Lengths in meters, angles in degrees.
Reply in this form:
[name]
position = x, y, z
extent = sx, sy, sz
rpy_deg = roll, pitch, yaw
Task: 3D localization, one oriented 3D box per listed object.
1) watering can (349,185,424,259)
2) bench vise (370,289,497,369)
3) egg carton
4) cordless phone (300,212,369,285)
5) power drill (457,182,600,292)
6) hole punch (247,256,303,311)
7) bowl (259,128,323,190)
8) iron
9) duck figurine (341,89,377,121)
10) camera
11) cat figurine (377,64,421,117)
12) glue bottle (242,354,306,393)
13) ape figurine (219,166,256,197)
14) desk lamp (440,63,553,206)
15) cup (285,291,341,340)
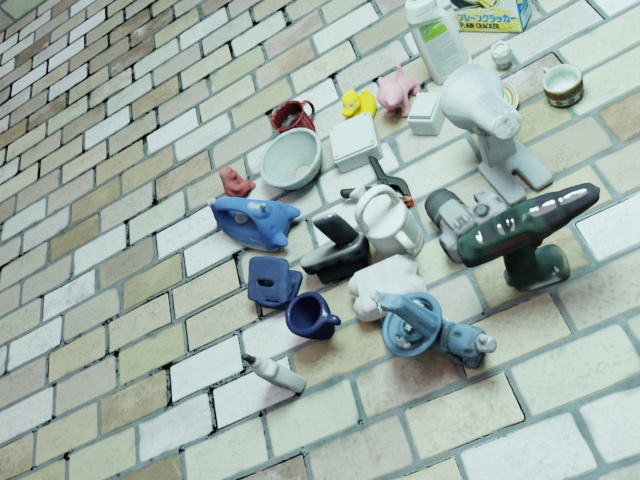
[watering can]
position = 0.120, -0.041, 1.118
extent = 0.172, 0.195, 0.101
rpy_deg = 22, 75, 37
[bench vise]
position = 0.184, 0.133, 0.963
extent = 0.206, 0.220, 0.121
rpy_deg = -8, 59, 25
[egg carton]
position = 0.130, 0.095, 1.113
extent = 0.150, 0.070, 0.107
rpy_deg = -26, 53, 14
[cordless phone]
position = 0.011, 0.004, 1.159
extent = 0.147, 0.186, 0.094
rpy_deg = -24, 53, 16
[power drill]
position = 0.352, 0.003, 0.952
extent = 0.229, 0.209, 0.075
rpy_deg = -22, 54, 17
[hole punch]
position = -0.103, 0.093, 1.232
extent = 0.108, 0.091, 0.101
rpy_deg = 2, 64, 30
[bowl]
position = -0.058, -0.183, 1.379
extent = 0.167, 0.075, 0.167
rpy_deg = -14, 57, 22
[iron]
position = -0.181, -0.059, 1.333
extent = 0.257, 0.142, 0.119
rpy_deg = 8, 67, 33
[duck figurine]
position = 0.086, -0.325, 1.375
extent = 0.077, 0.086, 0.105
rpy_deg = 21, 75, 37
[camera]
position = 0.271, -0.053, 1.100
extent = 0.143, 0.101, 0.136
rpy_deg = -38, 51, 5
[cat figurine]
position = 0.172, -0.343, 1.316
extent = 0.067, 0.118, 0.128
rpy_deg = 8, 67, 33
[glue bottle]
position = -0.096, 0.246, 1.084
extent = 0.077, 0.174, 0.037
rpy_deg = 9, 67, 33
[ape figurine]
position = -0.218, -0.150, 1.440
extent = 0.076, 0.092, 0.077
rpy_deg = -34, 51, 8
[desk lamp]
position = 0.332, -0.207, 1.083
extent = 0.118, 0.214, 0.202
rpy_deg = -34, 51, 8
[cup]
position = 0.002, 0.161, 1.130
extent = 0.117, 0.095, 0.092
rpy_deg = 5, 66, 32
